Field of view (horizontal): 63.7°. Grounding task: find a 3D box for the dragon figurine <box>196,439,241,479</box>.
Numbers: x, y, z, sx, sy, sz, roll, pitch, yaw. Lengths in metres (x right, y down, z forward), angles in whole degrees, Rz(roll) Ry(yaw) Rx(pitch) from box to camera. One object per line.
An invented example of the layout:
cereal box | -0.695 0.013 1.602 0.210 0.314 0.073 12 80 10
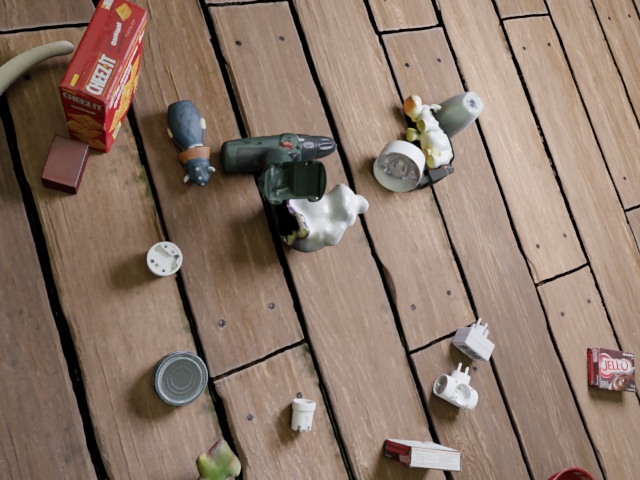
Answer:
dragon figurine | -0.189 0.505 0.760 0.242 0.122 0.412 6 85 -30

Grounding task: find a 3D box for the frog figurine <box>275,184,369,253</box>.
frog figurine | 0.003 -0.048 0.952 0.160 0.139 0.120 -12 127 -32

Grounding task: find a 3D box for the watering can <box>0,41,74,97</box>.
watering can | -0.550 -0.218 0.761 0.349 0.103 0.226 -6 82 -24
